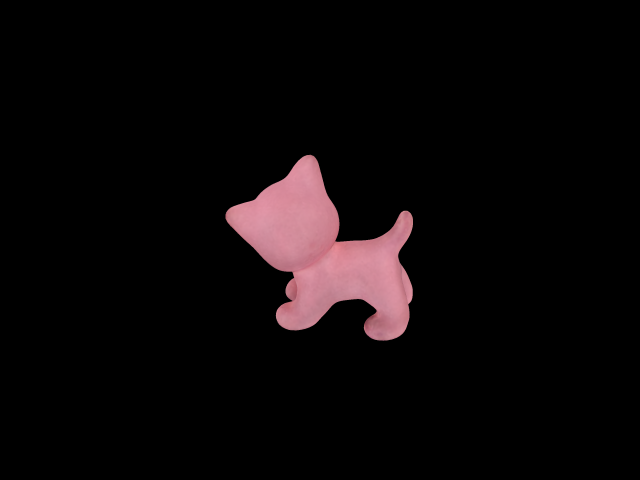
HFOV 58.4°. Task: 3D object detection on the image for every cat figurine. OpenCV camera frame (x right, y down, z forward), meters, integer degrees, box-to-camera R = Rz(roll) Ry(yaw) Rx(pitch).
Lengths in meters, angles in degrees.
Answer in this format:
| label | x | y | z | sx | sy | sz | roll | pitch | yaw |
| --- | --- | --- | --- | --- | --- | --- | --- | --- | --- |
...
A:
| label | x | y | z | sx | sy | sz | roll | pitch | yaw |
| --- | --- | --- | --- | --- | --- | --- | --- | --- | --- |
| cat figurine | 0.004 | 0.001 | 0.400 | 0.127 | 0.118 | 0.067 | 3 | 26 | 7 |
